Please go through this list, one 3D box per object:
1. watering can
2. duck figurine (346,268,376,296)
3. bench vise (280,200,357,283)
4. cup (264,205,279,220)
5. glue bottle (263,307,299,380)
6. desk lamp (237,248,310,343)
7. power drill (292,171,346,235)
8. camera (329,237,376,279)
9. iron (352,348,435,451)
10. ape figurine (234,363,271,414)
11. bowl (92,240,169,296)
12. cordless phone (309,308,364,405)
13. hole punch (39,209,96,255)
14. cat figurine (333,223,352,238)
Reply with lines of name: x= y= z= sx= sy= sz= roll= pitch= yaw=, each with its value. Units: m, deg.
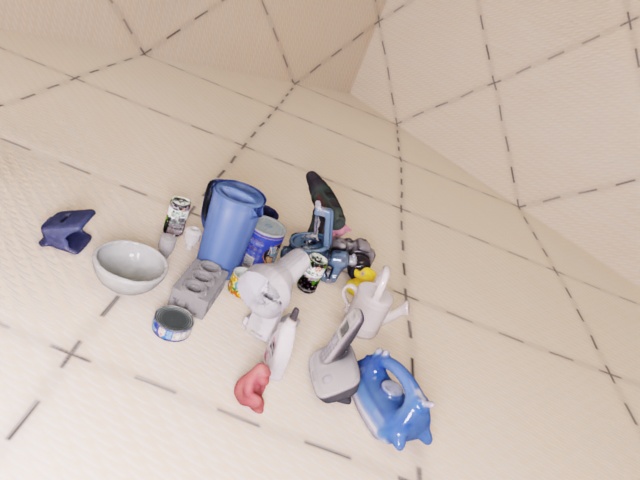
watering can: x=0.146 y=0.153 z=1.476 sx=0.173 sy=0.194 sz=0.100 roll=15 pitch=27 yaw=-17
duck figurine: x=0.134 y=0.122 z=1.648 sx=0.104 sy=0.086 sz=0.077 roll=25 pitch=26 yaw=4
bench vise: x=0.013 y=0.000 z=1.628 sx=0.208 sy=0.220 sz=0.121 roll=13 pitch=28 yaw=-20
cup: x=-0.185 y=-0.056 z=1.714 sx=0.092 sy=0.095 sz=0.117 roll=2 pitch=33 yaw=-36
glue bottle: x=-0.077 y=0.210 z=1.209 sx=0.037 sy=0.173 sz=0.078 roll=10 pitch=29 yaw=-25
desk lamp: x=-0.104 y=0.126 z=1.300 sx=0.117 sy=0.213 sz=0.204 roll=31 pitch=27 yaw=16
power drill: x=-0.012 y=-0.074 z=1.760 sx=0.076 sy=0.208 sz=0.228 roll=1 pitch=33 yaw=-37
camera: x=0.103 y=0.055 z=1.732 sx=0.143 sy=0.101 sz=0.136 roll=17 pitch=26 yaw=-12
iron: x=0.150 y=0.316 z=1.230 sx=0.119 sy=0.141 sz=0.257 roll=3 pitch=32 yaw=-35
ape figurine: x=-0.124 y=0.283 z=1.126 sx=0.076 sy=0.092 sz=0.078 roll=29 pitch=27 yaw=13
bowl: x=-0.431 y=0.074 z=1.290 sx=0.167 sy=0.075 sz=0.167 roll=19 pitch=26 yaw=-9
cordless phone: x=0.050 y=0.247 z=1.230 sx=0.094 sy=0.185 sz=0.147 roll=13 pitch=28 yaw=-21
hole punch: x=-0.591 y=-0.031 z=1.341 sx=0.101 sy=0.091 sz=0.108 roll=19 pitch=26 yaw=-9
cat figurine: x=0.033 y=-0.041 z=1.838 sx=0.127 sy=0.118 sz=0.067 roll=38 pitch=29 yaw=28
